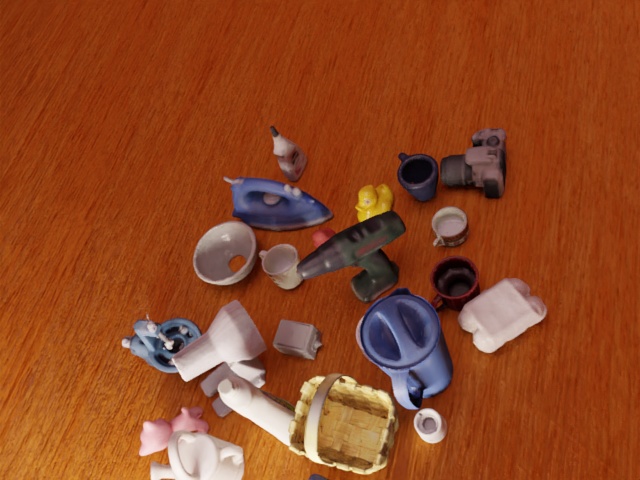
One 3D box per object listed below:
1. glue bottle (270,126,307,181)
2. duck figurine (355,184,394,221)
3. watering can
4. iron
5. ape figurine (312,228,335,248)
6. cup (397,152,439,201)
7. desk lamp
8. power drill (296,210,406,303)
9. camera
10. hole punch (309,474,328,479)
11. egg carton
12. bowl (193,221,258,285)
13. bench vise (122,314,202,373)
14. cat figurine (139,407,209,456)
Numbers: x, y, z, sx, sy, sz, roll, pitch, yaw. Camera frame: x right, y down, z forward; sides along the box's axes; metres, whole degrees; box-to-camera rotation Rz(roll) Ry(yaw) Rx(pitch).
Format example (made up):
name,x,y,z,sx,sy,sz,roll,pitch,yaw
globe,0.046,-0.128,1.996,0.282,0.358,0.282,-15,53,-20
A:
name,x,y,z,sx,sy,sz,roll,pitch,yaw
glue bottle,-0.085,-0.222,1.411,0.037,0.174,0.078,9,65,27
duck figurine,0.119,-0.093,1.304,0.077,0.086,0.105,32,77,34
watering can,-0.236,0.422,1.082,0.173,0.195,0.100,-38,54,-2
iron,-0.105,-0.104,1.369,0.257,0.142,0.119,6,64,25
ape figurine,0.012,0.005,1.287,0.075,0.092,0.078,22,72,31
cup,0.219,-0.139,1.284,0.091,0.095,0.117,-37,54,-1
desk lamp,-0.188,0.240,1.157,0.203,0.214,0.117,-41,54,-4
power drill,0.080,0.044,1.164,0.229,0.209,0.075,-36,54,-1
camera,0.335,-0.174,1.252,0.136,0.101,0.143,0,62,23
hole punch,0.000,0.480,1.014,0.100,0.091,0.109,13,67,28
egg carton,0.342,0.141,1.084,0.150,0.070,0.107,-34,54,1
bowl,-0.214,0.042,1.370,0.167,0.075,0.167,-10,58,17
bench vise,-0.352,0.228,1.228,0.207,0.220,0.121,-16,56,13
cat figurine,-0.312,0.390,1.179,0.128,0.118,0.067,-38,54,-2
